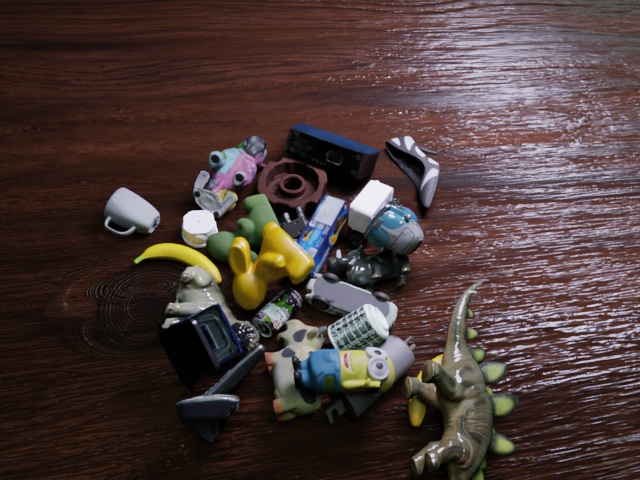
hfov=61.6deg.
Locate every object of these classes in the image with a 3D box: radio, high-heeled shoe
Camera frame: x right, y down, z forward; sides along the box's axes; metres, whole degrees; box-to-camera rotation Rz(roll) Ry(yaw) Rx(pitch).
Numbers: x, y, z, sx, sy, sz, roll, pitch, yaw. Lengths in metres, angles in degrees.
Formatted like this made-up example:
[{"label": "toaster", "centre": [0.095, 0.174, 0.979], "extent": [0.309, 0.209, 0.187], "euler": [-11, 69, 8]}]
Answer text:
[{"label": "radio", "centre": [0.029, -0.229, 1.383], "extent": [0.230, 0.073, 0.131], "euler": [20, 20, 10]}, {"label": "high-heeled shoe", "centre": [0.233, -0.183, 1.405], "extent": [0.145, 0.086, 0.249], "euler": [10, 47, 4]}]

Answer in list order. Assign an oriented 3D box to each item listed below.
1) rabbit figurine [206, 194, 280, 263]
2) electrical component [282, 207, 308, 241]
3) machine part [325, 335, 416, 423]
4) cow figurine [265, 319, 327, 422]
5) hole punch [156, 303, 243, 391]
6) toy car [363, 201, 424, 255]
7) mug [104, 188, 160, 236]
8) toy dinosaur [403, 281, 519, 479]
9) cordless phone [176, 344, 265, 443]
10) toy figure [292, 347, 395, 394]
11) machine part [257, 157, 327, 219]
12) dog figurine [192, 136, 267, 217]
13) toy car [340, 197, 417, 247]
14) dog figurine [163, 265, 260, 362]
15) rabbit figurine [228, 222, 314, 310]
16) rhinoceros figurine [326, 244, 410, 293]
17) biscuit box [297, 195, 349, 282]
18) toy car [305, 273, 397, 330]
[{"label": "rabbit figurine", "centre": [-0.165, 0.008, 1.202], "extent": [0.170, 0.121, 0.159], "euler": [-24, 64, -2]}, {"label": "electrical component", "centre": [-0.052, -0.027, 1.254], "extent": [0.063, 0.021, 0.094], "euler": [-23, 76, 17]}, {"label": "machine part", "centre": [0.101, 0.262, 1.037], "extent": [0.243, 0.079, 0.079], "euler": [-33, 63, -28]}, {"label": "cow figurine", "centre": [-0.039, 0.239, 1.034], "extent": [0.127, 0.085, 0.195], "euler": [-8, 51, -6]}, {"label": "hole punch", "centre": [-0.217, 0.187, 0.974], "extent": [0.092, 0.116, 0.142], "euler": [-34, 98, -56]}, {"label": "toy car", "centre": [0.175, -0.014, 1.185], "extent": [0.103, 0.109, 0.161], "euler": [49, 19, 27]}, {"label": "mug", "centre": [-0.426, -0.053, 1.216], "extent": [0.107, 0.080, 0.109], "euler": [26, 49, 1]}, {"label": "toy dinosaur", "centre": [0.262, 0.288, 0.999], "extent": [0.198, 0.105, 0.471], "euler": [13, 67, -19]}, {"label": "cordless phone", "centre": [-0.159, 0.256, 0.950], "extent": [0.089, 0.146, 0.184], "euler": [42, 74, 6]}, {"label": "toy figure", "centre": [0.042, 0.233, 0.955], "extent": [0.180, 0.089, 0.082], "euler": [-5, 66, 1]}, {"label": "machine part", "centre": [-0.070, -0.129, 1.336], "extent": [0.179, 0.056, 0.179], "euler": [3, 51, -3]}, {"label": "dog figurine", "centre": [-0.209, -0.166, 1.322], "extent": [0.108, 0.191, 0.219], "euler": [35, 24, -2]}, {"label": "toy car", "centre": [0.137, -0.043, 1.298], "extent": [0.202, 0.053, 0.089], "euler": [-18, 46, -15]}, {"label": "dog figurine", "centre": [-0.203, 0.143, 1.090], "extent": [0.190, 0.121, 0.172], "euler": [20, 60, -7]}, {"label": "rabbit figurine", "centre": [-0.115, 0.059, 1.076], "extent": [0.162, 0.122, 0.173], "euler": [41, 96, -11]}, {"label": "rhinoceros figurine", "centre": [0.110, 0.058, 1.201], "extent": [0.190, 0.073, 0.112], "euler": [-5, 53, -12]}, {"label": "biscuit box", "centre": [-0.003, -0.004, 1.218], "extent": [0.059, 0.062, 0.202], "euler": [18, 62, 23]}, {"label": "toy car", "centre": [0.066, 0.132, 1.147], "extent": [0.202, 0.056, 0.073], "euler": [20, 58, 6]}]
